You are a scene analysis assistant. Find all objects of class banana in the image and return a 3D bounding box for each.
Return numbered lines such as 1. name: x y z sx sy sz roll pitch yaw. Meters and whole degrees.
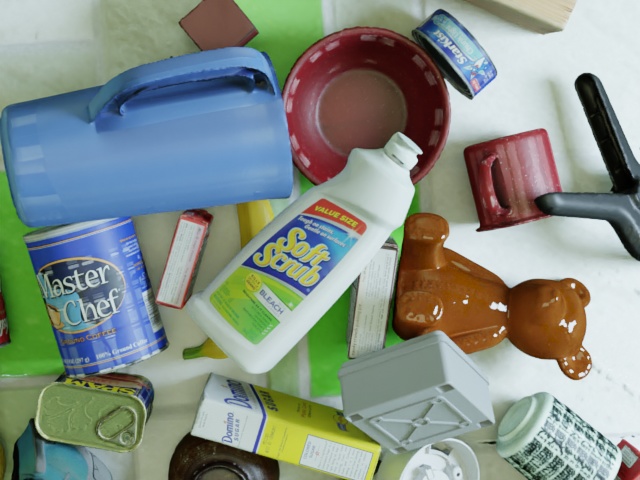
1. banana: -0.076 0.038 1.043 0.069 0.037 0.198 18 97 -3

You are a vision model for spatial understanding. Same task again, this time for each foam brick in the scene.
1. foam brick: -0.093 -0.198 0.993 0.053 0.078 0.051 -39 97 4

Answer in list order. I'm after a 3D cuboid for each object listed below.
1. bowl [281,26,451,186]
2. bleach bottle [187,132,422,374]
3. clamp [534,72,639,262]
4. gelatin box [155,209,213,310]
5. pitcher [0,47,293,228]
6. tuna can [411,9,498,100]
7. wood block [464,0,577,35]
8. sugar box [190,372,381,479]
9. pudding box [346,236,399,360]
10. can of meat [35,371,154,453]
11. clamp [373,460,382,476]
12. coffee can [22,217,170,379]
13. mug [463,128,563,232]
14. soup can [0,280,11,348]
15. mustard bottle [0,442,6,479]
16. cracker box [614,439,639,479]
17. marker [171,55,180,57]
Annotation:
1. bowl: 0.041 -0.119 1.014 0.162 0.055 0.162 0 97 0
2. bleach bottle: -0.006 0.001 0.959 0.103 0.068 0.251 45 106 15
3. clamp: 0.285 -0.035 1.002 0.210 0.036 0.164 44 56 -18
4. gelatin box: -0.129 0.016 1.022 0.030 0.073 0.089 16 97 -3
5. pitcher: -0.149 -0.089 0.929 0.242 0.145 0.149 -10 108 -10
6. tuna can: 0.126 -0.173 0.993 0.034 0.086 0.086 -42 96 3
7. wood block: 0.139 -0.272 0.979 0.206 0.090 0.091 23 97 -3
8. sugar box: -0.032 0.180 1.033 0.176 0.093 0.048 19 97 -3
9. pudding box: 0.049 0.054 1.019 0.039 0.090 0.113 6 97 -1
10. can of meat: -0.214 0.161 1.034 0.102 0.084 0.057 10 97 -2
11. clamp: 0.000 0.286 1.075 0.171 0.039 0.120 -6 81 2
12. coffee can: -0.211 0.048 1.011 0.103 0.103 0.140 -15 97 1
13. mug: 0.176 -0.056 0.998 0.093 0.117 0.081 -12 93 36
14. soup can: -0.340 0.055 1.029 0.068 0.068 0.102 -8 96 0
15. mustard bottle: -0.363 0.209 1.053 0.096 0.058 0.191 -8 98 0
16. cracker box: 0.303 0.333 1.059 0.164 0.072 0.214 38 95 -10
17. marker: -0.176 -0.133 1.030 0.121 0.020 0.020 -44 95 5
